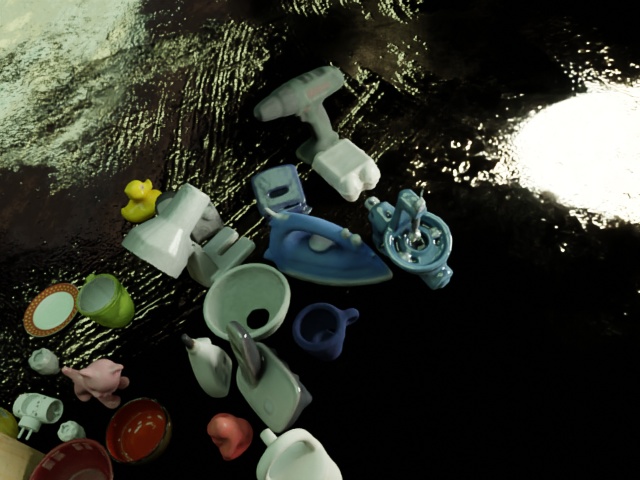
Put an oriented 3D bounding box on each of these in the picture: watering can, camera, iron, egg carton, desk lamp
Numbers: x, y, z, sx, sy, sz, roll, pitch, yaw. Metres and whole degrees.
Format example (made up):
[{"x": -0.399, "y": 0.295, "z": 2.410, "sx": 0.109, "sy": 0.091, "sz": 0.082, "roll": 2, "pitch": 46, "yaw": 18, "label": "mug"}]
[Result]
[{"x": -0.028, "y": 0.333, "z": 0.820, "sx": 0.172, "sy": 0.194, "sz": 0.101, "roll": 14, "pitch": 59, "yaw": 25, "label": "watering can"}, {"x": -0.306, "y": -0.060, "z": 1.261, "sx": 0.143, "sy": 0.101, "sz": 0.136, "roll": -29, "pitch": 51, "yaw": -7, "label": "camera"}, {"x": 0.010, "y": 0.004, "z": 1.095, "sx": 0.257, "sy": 0.142, "sz": 0.119, "roll": 12, "pitch": 58, "yaw": 24, "label": "iron"}, {"x": 0.057, "y": -0.154, "z": 1.250, "sx": 0.107, "sy": 0.069, "sz": 0.150, "roll": -36, "pitch": 52, "yaw": -12, "label": "egg carton"}, {"x": -0.257, "y": 0.003, "z": 1.126, "sx": 0.117, "sy": 0.214, "sz": 0.203, "roll": 28, "pitch": 65, "yaw": 32, "label": "desk lamp"}]

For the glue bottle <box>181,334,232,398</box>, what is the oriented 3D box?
[{"x": -0.198, "y": 0.204, "z": 0.980, "sx": 0.037, "sy": 0.173, "sz": 0.078, "roll": -6, "pitch": 52, "yaw": 12, "label": "glue bottle"}]

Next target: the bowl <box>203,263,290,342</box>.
[{"x": -0.129, "y": 0.131, "z": 1.081, "sx": 0.167, "sy": 0.075, "sz": 0.167, "roll": -8, "pitch": 52, "yaw": 10, "label": "bowl"}]

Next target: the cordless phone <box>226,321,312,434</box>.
[{"x": -0.095, "y": 0.218, "z": 0.933, "sx": 0.094, "sy": 0.185, "sz": 0.147, "roll": -41, "pitch": 54, "yaw": -16, "label": "cordless phone"}]

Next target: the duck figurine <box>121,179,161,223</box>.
[{"x": -0.423, "y": -0.098, "z": 1.332, "sx": 0.105, "sy": 0.086, "sz": 0.077, "roll": -40, "pitch": 53, "yaw": -16, "label": "duck figurine"}]

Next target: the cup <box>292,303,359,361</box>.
[{"x": 0.018, "y": 0.164, "z": 1.000, "sx": 0.118, "sy": 0.095, "sz": 0.091, "roll": -24, "pitch": 51, "yaw": -3, "label": "cup"}]

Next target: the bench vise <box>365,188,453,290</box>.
[{"x": 0.141, "y": -0.022, "z": 1.027, "sx": 0.206, "sy": 0.220, "sz": 0.122, "roll": 25, "pitch": 64, "yaw": 30, "label": "bench vise"}]

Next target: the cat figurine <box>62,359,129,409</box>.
[{"x": -0.408, "y": 0.251, "z": 1.040, "sx": 0.127, "sy": 0.118, "sz": 0.067, "roll": 5, "pitch": 55, "yaw": 19, "label": "cat figurine"}]

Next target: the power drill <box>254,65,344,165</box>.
[{"x": -0.031, "y": -0.273, "z": 1.276, "sx": 0.230, "sy": 0.209, "sz": 0.075, "roll": -43, "pitch": 54, "yaw": -18, "label": "power drill"}]

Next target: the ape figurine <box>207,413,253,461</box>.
[{"x": -0.154, "y": 0.315, "z": 0.935, "sx": 0.076, "sy": 0.092, "sz": 0.077, "roll": -11, "pitch": 51, "yaw": 7, "label": "ape figurine"}]

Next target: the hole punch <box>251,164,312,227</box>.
[{"x": -0.084, "y": -0.097, "z": 1.232, "sx": 0.108, "sy": 0.091, "sz": 0.101, "roll": -19, "pitch": 51, "yaw": 2, "label": "hole punch"}]
